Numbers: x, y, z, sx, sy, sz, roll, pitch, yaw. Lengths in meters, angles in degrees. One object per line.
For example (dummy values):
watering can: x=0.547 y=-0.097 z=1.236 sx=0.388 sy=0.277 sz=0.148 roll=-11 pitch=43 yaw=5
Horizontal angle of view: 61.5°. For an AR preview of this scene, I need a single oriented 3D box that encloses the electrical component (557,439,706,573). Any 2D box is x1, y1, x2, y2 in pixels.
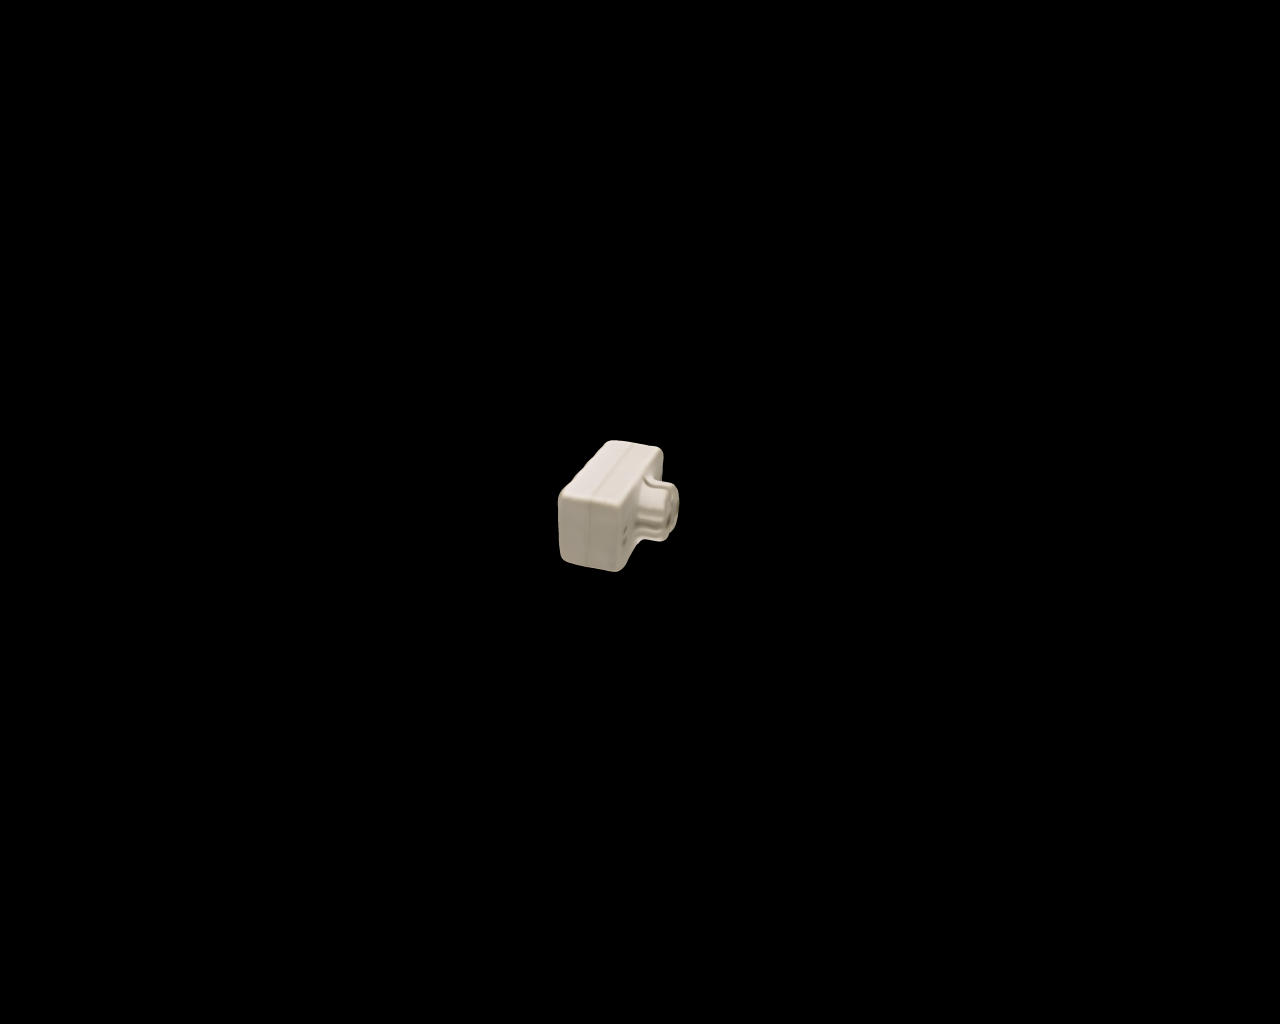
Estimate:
electrical component: x=0.001 y=-0.003 z=0.650 sx=0.076 sy=0.047 sz=0.083 roll=9 pitch=30 yaw=17
